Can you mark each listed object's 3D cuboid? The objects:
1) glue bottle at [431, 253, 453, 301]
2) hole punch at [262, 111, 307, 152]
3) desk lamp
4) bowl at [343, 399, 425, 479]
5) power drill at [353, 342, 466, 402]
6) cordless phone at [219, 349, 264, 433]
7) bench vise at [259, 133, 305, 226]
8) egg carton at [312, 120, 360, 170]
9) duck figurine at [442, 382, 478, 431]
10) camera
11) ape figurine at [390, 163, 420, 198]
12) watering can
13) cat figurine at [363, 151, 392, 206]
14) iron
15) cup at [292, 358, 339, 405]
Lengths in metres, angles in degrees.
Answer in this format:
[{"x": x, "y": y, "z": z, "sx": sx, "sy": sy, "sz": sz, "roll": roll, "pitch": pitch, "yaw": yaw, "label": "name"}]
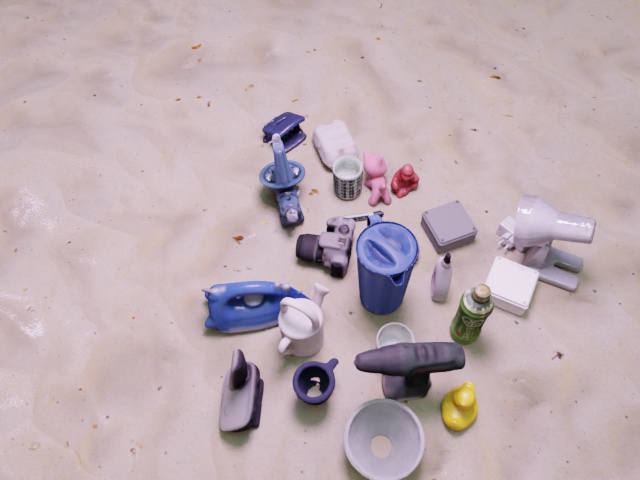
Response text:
[{"x": 0.287, "y": 0.075, "z": 1.338, "sx": 0.037, "sy": 0.173, "sz": 0.078, "roll": 1, "pitch": 59, "yaw": 3, "label": "glue bottle"}, {"x": -0.105, "y": -0.320, "z": 1.637, "sx": 0.109, "sy": 0.091, "sz": 0.101, "roll": -40, "pitch": 65, "yaw": -20, "label": "hole punch"}, {"x": 0.545, "y": -0.001, "z": 1.353, "sx": 0.203, "sy": 0.214, "sz": 0.118, "roll": 20, "pitch": 62, "yaw": 14, "label": "desk lamp"}, {"x": 0.131, "y": 0.421, "z": 1.191, "sx": 0.167, "sy": 0.075, "sz": 0.167, "roll": -1, "pitch": 59, "yaw": 1, "label": "bowl"}, {"x": 0.182, "y": 0.273, "z": 1.201, "sx": 0.229, "sy": 0.208, "sz": 0.075, "roll": -9, "pitch": 59, "yaw": -3, "label": "power drill"}, {"x": -0.175, "y": 0.315, "z": 1.199, "sx": 0.094, "sy": 0.185, "sz": 0.147, "roll": -2, "pitch": 59, "yaw": 1, "label": "cordless phone"}, {"x": -0.080, "y": -0.154, "z": 1.460, "sx": 0.121, "sy": 0.220, "sz": 0.207, "roll": -28, "pitch": 62, "yaw": -14, "label": "bench vise"}, {"x": 0.042, "y": -0.270, "z": 1.615, "sx": 0.107, "sy": 0.069, "sz": 0.150, "roll": -19, "pitch": 60, "yaw": -10, "label": "egg carton"}, {"x": 0.303, "y": 0.350, "z": 1.222, "sx": 0.077, "sy": 0.086, "sz": 0.105, "roll": 23, "pitch": 62, "yaw": 15, "label": "duck figurine"}, {"x": 0.013, "y": 0.005, "z": 1.431, "sx": 0.136, "sy": 0.101, "sz": 0.143, "roll": 8, "pitch": 59, "yaw": 7, "label": "camera"}, {"x": 0.229, "y": -0.168, "z": 1.534, "sx": 0.077, "sy": 0.092, "sz": 0.076, "roll": 1, "pitch": 59, "yaw": 3, "label": "ape figurine"}, {"x": -0.040, "y": 0.174, "z": 1.275, "sx": 0.101, "sy": 0.194, "sz": 0.173, "roll": 8, "pitch": 59, "yaw": 7, "label": "watering can"}, {"x": 0.153, "y": -0.173, "z": 1.525, "sx": 0.067, "sy": 0.118, "sz": 0.127, "roll": -11, "pitch": 59, "yaw": -4, "label": "cat figurine"}, {"x": -0.148, "y": 0.132, "z": 1.335, "sx": 0.258, "sy": 0.141, "sz": 0.118, "roll": -7, "pitch": 59, "yaw": -3, "label": "iron"}, {"x": -0.003, "y": 0.312, "z": 1.249, "sx": 0.091, "sy": 0.095, "sz": 0.118, "roll": 38, "pitch": 67, "yaw": 22, "label": "cup"}]
